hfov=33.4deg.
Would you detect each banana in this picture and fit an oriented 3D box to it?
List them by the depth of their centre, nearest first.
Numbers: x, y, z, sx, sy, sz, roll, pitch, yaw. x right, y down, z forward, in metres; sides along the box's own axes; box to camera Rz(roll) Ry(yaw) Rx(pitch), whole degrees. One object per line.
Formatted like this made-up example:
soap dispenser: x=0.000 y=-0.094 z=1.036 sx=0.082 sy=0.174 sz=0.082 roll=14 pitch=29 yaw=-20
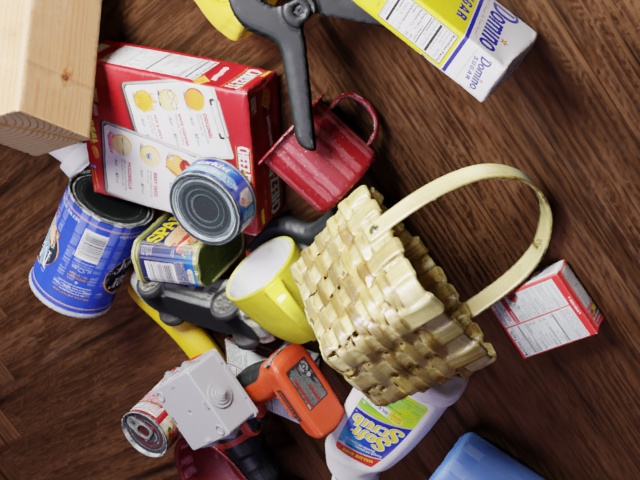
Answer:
banana: x=-0.161 y=0.126 z=1.302 sx=0.070 sy=0.037 sz=0.198 roll=-27 pitch=102 yaw=40

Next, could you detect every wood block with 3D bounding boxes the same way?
wood block: x=-0.281 y=-0.201 z=1.058 sx=0.090 sy=0.090 sz=0.206 roll=-10 pitch=70 yaw=37

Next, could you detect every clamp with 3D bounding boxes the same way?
clamp: x=-0.021 y=-0.193 z=0.948 sx=0.210 sy=0.036 sz=0.165 roll=40 pitch=101 yaw=-7
clamp: x=-0.007 y=0.001 z=1.121 sx=0.172 sy=0.039 sz=0.120 roll=7 pitch=125 yaw=28

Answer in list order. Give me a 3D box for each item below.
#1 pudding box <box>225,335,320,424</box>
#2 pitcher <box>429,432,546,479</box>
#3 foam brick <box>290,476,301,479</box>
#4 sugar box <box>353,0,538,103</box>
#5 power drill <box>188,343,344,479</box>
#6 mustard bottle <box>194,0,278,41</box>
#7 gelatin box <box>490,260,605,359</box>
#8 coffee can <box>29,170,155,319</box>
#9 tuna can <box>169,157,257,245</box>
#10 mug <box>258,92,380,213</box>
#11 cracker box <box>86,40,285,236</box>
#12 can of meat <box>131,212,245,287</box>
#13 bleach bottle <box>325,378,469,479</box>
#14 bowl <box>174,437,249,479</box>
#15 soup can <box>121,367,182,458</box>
pudding box: x=-0.057 y=0.159 z=1.255 sx=0.114 sy=0.039 sz=0.090 roll=20 pitch=130 yaw=25
pitcher: x=0.223 y=0.318 z=1.130 sx=0.243 sy=0.144 sz=0.149 roll=36 pitch=119 yaw=13
foam brick: x=-0.016 y=0.345 z=1.338 sx=0.078 sy=0.052 sz=0.051 roll=24 pitch=129 yaw=18
sugar box: x=0.093 y=-0.198 z=0.895 sx=0.176 sy=0.093 sz=0.048 roll=37 pitch=130 yaw=6
power drill: x=-0.061 y=0.200 z=1.216 sx=0.188 sy=0.057 sz=0.184 roll=-24 pitch=103 yaw=45
mustard bottle: x=-0.120 y=-0.282 z=1.000 sx=0.191 sy=0.058 sz=0.096 roll=41 pitch=124 yaw=4
gelatin box: x=0.216 y=0.067 z=1.028 sx=0.089 sy=0.030 sz=0.073 roll=-27 pitch=103 yaw=41
coffee can: x=-0.263 y=0.005 z=1.228 sx=0.103 sy=0.102 sz=0.140 roll=35 pitch=119 yaw=9
tuna can: x=-0.109 y=-0.038 z=1.073 sx=0.086 sy=0.033 sz=0.086 roll=16 pitch=127 yaw=22
mug: x=0.009 y=-0.089 z=1.031 sx=0.081 sy=0.093 sz=0.117 roll=43 pitch=101 yaw=-5
cracker box: x=-0.146 y=-0.111 z=1.119 sx=0.214 sy=0.072 sz=0.164 roll=14 pitch=126 yaw=24
can of meat: x=-0.142 y=0.009 z=1.173 sx=0.084 sy=0.102 sz=0.057 roll=5 pitch=122 yaw=27
bleach bottle: x=0.071 y=0.210 z=1.191 sx=0.102 sy=0.068 sz=0.251 roll=34 pitch=133 yaw=11
bowl: x=-0.111 y=0.303 z=1.358 sx=0.162 sy=0.055 sz=0.162 roll=29 pitch=136 yaw=31
soup can: x=-0.190 y=0.213 z=1.332 sx=0.069 sy=0.102 sz=0.068 roll=16 pitch=126 yaw=23
